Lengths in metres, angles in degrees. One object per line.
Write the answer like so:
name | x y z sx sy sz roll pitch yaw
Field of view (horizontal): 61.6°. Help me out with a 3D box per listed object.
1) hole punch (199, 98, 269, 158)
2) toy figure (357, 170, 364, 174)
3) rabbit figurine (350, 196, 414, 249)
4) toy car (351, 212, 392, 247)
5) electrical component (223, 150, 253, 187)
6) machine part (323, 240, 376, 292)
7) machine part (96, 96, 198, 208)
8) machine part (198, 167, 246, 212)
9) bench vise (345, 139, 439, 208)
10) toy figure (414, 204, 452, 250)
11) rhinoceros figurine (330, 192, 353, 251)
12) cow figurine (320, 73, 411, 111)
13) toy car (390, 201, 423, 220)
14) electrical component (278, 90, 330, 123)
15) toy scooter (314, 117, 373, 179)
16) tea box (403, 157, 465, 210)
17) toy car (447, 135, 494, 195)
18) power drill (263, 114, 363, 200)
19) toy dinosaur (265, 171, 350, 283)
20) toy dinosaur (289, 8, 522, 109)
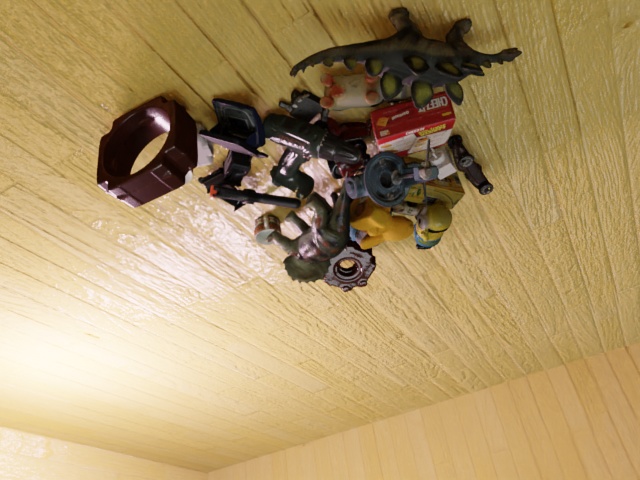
hole punch | -0.179 -0.237 1.149 0.142 0.092 0.115 15 175 19
toy figure | 0.140 -0.176 1.347 0.154 0.058 0.064 -45 169 37
rabbit figurine | 0.156 -0.039 1.362 0.173 0.122 0.162 21 137 -28
toy car | 0.139 -0.033 1.502 0.109 0.103 0.161 5 140 -18
electrical component | -0.186 -0.186 1.243 0.048 0.075 0.119 10 144 -24
machine part | 0.082 0.075 1.629 0.179 0.056 0.179 -1 123 -2
machine part | -0.353 -0.180 1.106 0.201 0.201 0.087 -22 144 16
machine part | -0.234 -0.127 1.346 0.084 0.039 0.138 -27 139 15
bench vise | 0.184 -0.137 1.182 0.223 0.128 0.241 -3 -179 -26
toy figure | 0.294 -0.035 1.416 0.089 0.082 0.180 -18 154 -3
rhinoceros figurine | 0.057 -0.043 1.462 0.073 0.112 0.190 -1 135 -15
cow figurine | 0.105 -0.309 1.118 0.195 0.085 0.127 -3 -172 12
toy car | 0.225 -0.103 1.448 0.202 0.073 0.056 9 144 -23
electrical component | -0.028 -0.287 1.165 0.102 0.045 0.078 24 131 -37
toy scooter | 0.070 -0.222 1.254 0.135 0.075 0.183 -17 139 10
tea box | 0.277 -0.145 1.381 0.169 0.098 0.068 10 139 -22
toy car | 0.376 -0.185 1.354 0.053 0.089 0.202 -31 140 22
power drill | -0.032 -0.180 1.222 0.232 0.086 0.207 26 154 2
toy dinosaur | 0.003 -0.010 1.364 0.192 0.131 0.405 43 142 -11
toy dinosaur | 0.168 -0.340 1.008 0.472 0.199 0.105 -4 141 -10
